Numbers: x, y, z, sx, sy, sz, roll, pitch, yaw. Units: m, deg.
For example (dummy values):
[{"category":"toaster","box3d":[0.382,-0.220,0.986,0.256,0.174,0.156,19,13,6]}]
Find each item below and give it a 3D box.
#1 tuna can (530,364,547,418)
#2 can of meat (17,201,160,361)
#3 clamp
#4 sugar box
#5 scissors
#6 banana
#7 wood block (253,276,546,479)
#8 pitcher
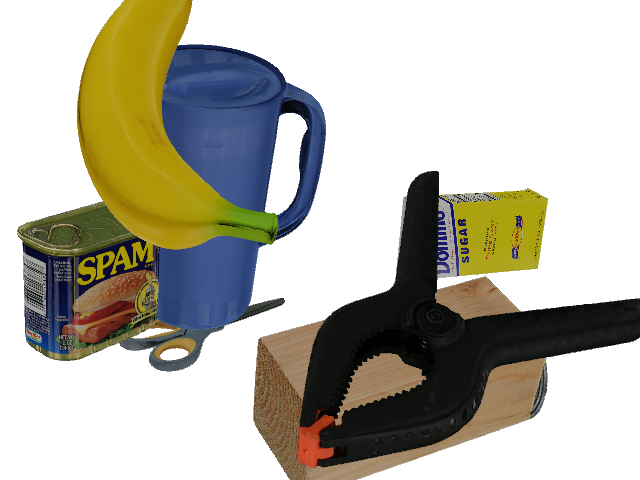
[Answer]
[{"category":"tuna can","box3d":[0.173,0.122,0.982,0.034,0.086,0.085,-10,-6,40]},{"category":"can of meat","box3d":[-0.157,0.026,0.740,0.058,0.084,0.101,21,26,33]},{"category":"clamp","box3d":[0.056,0.044,0.586,0.209,0.036,0.165,-31,54,-28]},{"category":"sugar box","box3d":[0.179,-0.008,1.253,0.176,0.093,0.048,-6,21,-26]},{"category":"scissors","box3d":[-0.114,0.100,1.149,0.201,0.016,0.096,-7,31,-24]},{"category":"banana","box3d":[-0.075,-0.058,0.479,0.069,0.037,0.198,-6,46,-17]},{"category":"wood block","box3d":[0.061,0.109,0.825,0.205,0.090,0.091,-13,39,-25]},{"category":"pitcher","box3d":[-0.097,-0.043,0.961,0.144,0.243,0.149,-24,43,-39]}]
